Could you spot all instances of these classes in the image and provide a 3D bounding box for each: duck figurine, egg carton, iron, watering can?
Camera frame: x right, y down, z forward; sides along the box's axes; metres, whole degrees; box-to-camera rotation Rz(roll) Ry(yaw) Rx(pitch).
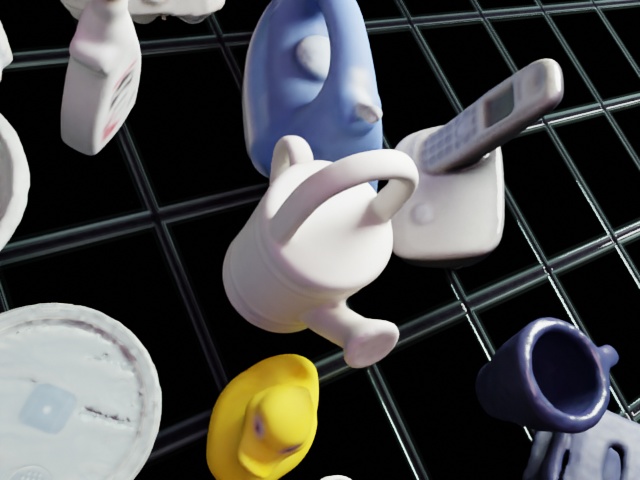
[{"bbox_3d":[-0.030,0.123,0.400,0.077,0.086,0.105,37,57,-4],"label":"duck figurine"},{"bbox_3d":[-0.165,-0.248,0.519,0.151,0.069,0.107,-13,73,-28],"label":"egg carton"},{"bbox_3d":[0.000,-0.167,0.514,0.119,0.141,0.258,0,67,-24],"label":"iron"},{"bbox_3d":[0.006,0.001,0.408,0.101,0.193,0.173,-34,84,-32],"label":"watering can"}]

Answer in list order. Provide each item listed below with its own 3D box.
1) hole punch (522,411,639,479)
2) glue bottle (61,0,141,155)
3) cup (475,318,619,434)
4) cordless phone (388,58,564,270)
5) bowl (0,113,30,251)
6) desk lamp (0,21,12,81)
[{"bbox_3d":[0.239,0.201,0.483,0.101,0.091,0.109,34,58,-6],"label":"hole punch"},{"bbox_3d":[-0.154,-0.134,0.410,0.037,0.173,0.078,25,59,-12],"label":"glue bottle"},{"bbox_3d":[0.190,0.120,0.496,0.118,0.094,0.091,-11,72,-28],"label":"cup"},{"bbox_3d":[0.137,-0.062,0.502,0.094,0.184,0.147,13,62,-18],"label":"cordless phone"},{"bbox_3d":[-0.276,-0.025,0.363,0.168,0.074,0.167,10,63,-20],"label":"bowl"},{"bbox_3d":[-0.250,-0.198,0.372,0.204,0.213,0.118,-18,75,-30],"label":"desk lamp"}]
